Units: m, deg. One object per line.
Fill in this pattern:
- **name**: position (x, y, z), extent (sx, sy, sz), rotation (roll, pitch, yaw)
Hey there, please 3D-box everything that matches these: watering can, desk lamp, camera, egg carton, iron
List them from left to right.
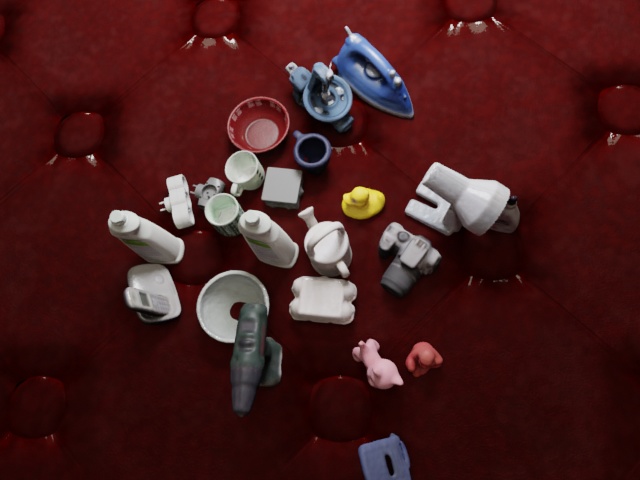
- **egg carton**: position (0.007, 0.136, 1.301), extent (0.150, 0.069, 0.107), rotation (3, 73, 7)
- **watering can**: position (0.010, 0.006, 1.277), extent (0.172, 0.194, 0.101), rotation (34, 79, 15)
- **iron**: position (0.144, -0.422, 1.429), extent (0.119, 0.141, 0.258), rotation (-42, 73, -8)
- **camera**: position (0.184, 0.050, 1.293), extent (0.143, 0.101, 0.137), rotation (34, 79, 15)
- **desk lamp**: position (0.297, -0.085, 1.265), extent (0.203, 0.214, 0.118), rotation (27, 77, 14)

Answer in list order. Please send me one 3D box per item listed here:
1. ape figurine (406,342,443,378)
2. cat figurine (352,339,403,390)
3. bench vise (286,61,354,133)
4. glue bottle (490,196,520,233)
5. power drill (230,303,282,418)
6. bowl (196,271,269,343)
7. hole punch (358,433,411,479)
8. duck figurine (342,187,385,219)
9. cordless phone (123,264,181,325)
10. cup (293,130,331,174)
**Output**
- **ape figurine**: position (0.224, 0.255, 1.227), extent (0.077, 0.092, 0.076), rotation (7, 73, 9)
- **cat figurine**: position (0.121, 0.268, 1.221), extent (0.067, 0.118, 0.127), rotation (-34, 72, -5)
- **bench vise**: position (-0.015, -0.367, 1.387), extent (0.207, 0.220, 0.121), rotation (25, 77, 14)
- **glue bottle**: position (0.410, -0.062, 1.266), extent (0.078, 0.173, 0.037), rotation (11, 74, 10)
- **power drill**: position (-0.135, 0.255, 1.205), extent (0.075, 0.208, 0.229), rotation (-2, 72, 6)
- **bowl**: position (-0.191, 0.158, 1.313), extent (0.167, 0.075, 0.167), rotation (-2, 72, 6)
- **hole punch**: position (0.133, 0.460, 1.172), extent (0.101, 0.091, 0.108), rotation (-16, 71, 1)
- **duck figurine**: position (0.101, -0.097, 1.358), extent (0.104, 0.086, 0.077), rotation (-8, 71, 4)
- **cordless phone**: position (-0.395, 0.112, 1.292), extent (0.094, 0.185, 0.147), rotation (-25, 71, -2)
- **cup**: position (-0.023, -0.209, 1.403), extent (0.092, 0.095, 0.117), rotation (-39, 72, -7)
